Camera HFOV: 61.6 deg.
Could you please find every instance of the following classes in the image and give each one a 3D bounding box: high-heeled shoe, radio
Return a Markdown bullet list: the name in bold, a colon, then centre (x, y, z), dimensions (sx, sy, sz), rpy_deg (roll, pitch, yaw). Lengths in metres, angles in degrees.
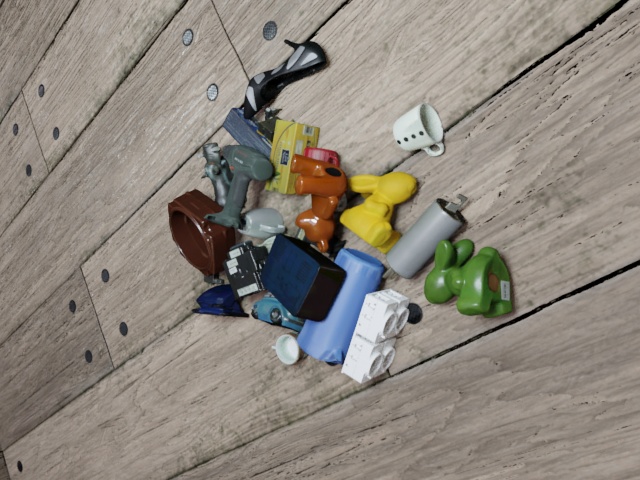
- **high-heeled shoe**: centre (-0.085, -0.373, 1.304), dimensions (0.145, 0.086, 0.248), rpy_deg (42, 110, 27)
- **radio**: centre (-0.048, 0.081, 1.200), dimensions (0.230, 0.073, 0.131), rpy_deg (34, 103, 58)

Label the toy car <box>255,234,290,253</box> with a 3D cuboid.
- **toy car**: centre (-0.143, 0.042, 1.381), dimensions (0.202, 0.056, 0.073), rpy_deg (-22, 80, 34)

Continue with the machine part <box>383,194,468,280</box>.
- **machine part**: centre (0.215, -0.001, 1.107), dimensions (0.079, 0.079, 0.243), rpy_deg (50, 118, 23)

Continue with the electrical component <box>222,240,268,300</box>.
- **electrical component**: centre (-0.179, 0.072, 1.342), dimensions (0.115, 0.058, 0.134), rpy_deg (-20, 87, 35)

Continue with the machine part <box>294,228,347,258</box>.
- **machine part**: centre (-0.003, -0.004, 1.290), dimensions (0.139, 0.039, 0.084), rpy_deg (29, 100, 34)

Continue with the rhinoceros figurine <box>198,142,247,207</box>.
- **rhinoceros figurine**: centre (-0.266, -0.164, 1.430), dimensions (0.073, 0.112, 0.190), rpy_deg (-12, 93, 38)

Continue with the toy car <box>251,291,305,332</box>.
- **toy car**: centre (-0.091, 0.165, 1.331), dimensions (0.162, 0.109, 0.103), rpy_deg (6, 71, 47)

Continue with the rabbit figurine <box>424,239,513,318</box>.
- **rabbit figurine**: centre (0.268, 0.077, 1.052), dimensions (0.170, 0.121, 0.159), rpy_deg (-12, 81, 51)

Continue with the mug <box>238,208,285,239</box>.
- **mug**: centre (-0.148, -0.036, 1.351), dimensions (0.110, 0.107, 0.080), rpy_deg (27, 109, 34)

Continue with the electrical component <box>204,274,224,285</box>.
- **electrical component**: centre (-0.309, 0.095, 1.525), dimensions (0.094, 0.021, 0.063), rpy_deg (5, 95, 35)

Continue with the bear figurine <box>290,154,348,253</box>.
- **bear figurine**: centre (-0.015, -0.074, 1.170), dimensions (0.120, 0.132, 0.195), rpy_deg (-103, 27, -47)

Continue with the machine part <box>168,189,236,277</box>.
- **machine part**: centre (-0.319, -0.017, 1.442), dimensions (0.201, 0.087, 0.201), rpy_deg (34, 139, 30)

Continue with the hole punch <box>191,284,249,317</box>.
- **hole punch**: centre (-0.260, 0.162, 1.441), dimensions (0.142, 0.115, 0.092), rpy_deg (2, 85, 36)

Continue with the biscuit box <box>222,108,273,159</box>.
- **biscuit box**: centre (-0.167, -0.261, 1.384), dimensions (0.203, 0.059, 0.062), rpy_deg (47, 119, 24)

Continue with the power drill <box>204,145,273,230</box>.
- **power drill**: centre (-0.207, -0.132, 1.313), dimensions (0.232, 0.086, 0.207), rpy_deg (17, 80, 53)

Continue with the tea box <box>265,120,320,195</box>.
- **tea box**: centre (-0.065, -0.195, 1.290), dimensions (0.068, 0.098, 0.169), rpy_deg (18, 101, 34)

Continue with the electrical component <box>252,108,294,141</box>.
- **electrical component**: centre (-0.112, -0.289, 1.341), dimensions (0.102, 0.078, 0.045), rpy_deg (48, 141, 30)

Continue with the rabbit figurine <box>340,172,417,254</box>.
- **rabbit figurine**: centre (0.134, -0.077, 1.160), dimensions (0.173, 0.121, 0.163), rpy_deg (-53, 53, 10)
